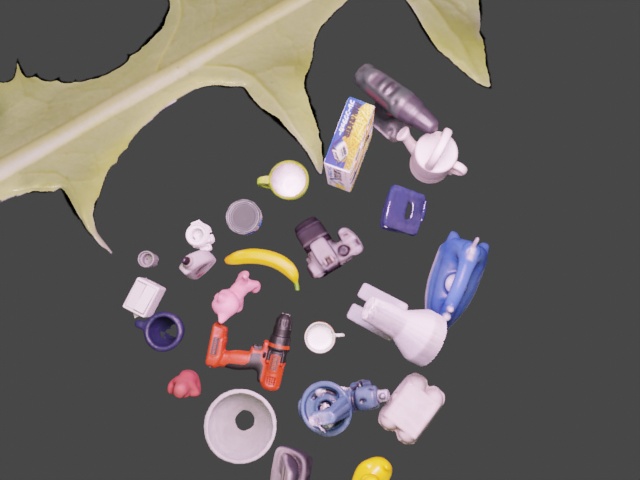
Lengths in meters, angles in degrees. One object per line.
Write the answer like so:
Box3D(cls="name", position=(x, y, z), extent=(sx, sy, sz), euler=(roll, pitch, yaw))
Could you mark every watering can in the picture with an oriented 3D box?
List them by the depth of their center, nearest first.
Box3D(cls="watering can", position=(0.258, -0.201, 1.321), extent=(0.172, 0.194, 0.101), euler=(8, 84, 4))

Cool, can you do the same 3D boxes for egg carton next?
Box3D(cls="egg carton", position=(0.209, 0.387, 1.319), extent=(0.107, 0.069, 0.150), euler=(36, 86, 6))

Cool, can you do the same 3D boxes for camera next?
Box3D(cls="camera", position=(0.012, 0.005, 1.356), extent=(0.143, 0.101, 0.137), euler=(-33, 83, -1))

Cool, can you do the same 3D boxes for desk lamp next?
Box3D(cls="desk lamp", position=(0.165, 0.183, 1.272), extent=(0.203, 0.213, 0.118), euler=(27, 85, 6))

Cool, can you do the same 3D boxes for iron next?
Box3D(cls="iron", position=(0.309, 0.109, 1.310), extent=(0.118, 0.141, 0.258), euler=(20, 85, 5))

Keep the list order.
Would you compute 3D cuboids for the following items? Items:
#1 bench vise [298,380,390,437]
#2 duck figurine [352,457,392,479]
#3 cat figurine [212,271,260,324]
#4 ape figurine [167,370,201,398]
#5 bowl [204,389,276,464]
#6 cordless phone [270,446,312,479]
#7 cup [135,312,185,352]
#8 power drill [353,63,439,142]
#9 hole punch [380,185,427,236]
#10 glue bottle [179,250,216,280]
Box3D(cls="bench vise", position=(0.044, 0.354, 1.255), extent=(0.207, 0.220, 0.121), euler=(-30, 83, -1))
Box3D(cls="duck figurine", position=(0.119, 0.545, 1.297), extent=(0.104, 0.086, 0.077), euler=(-40, 83, -2))
Box3D(cls="cat figurine", position=(-0.205, 0.132, 1.343), extent=(0.067, 0.118, 0.128), euler=(38, 87, 6))
Box3D(cls="ape figurine", position=(-0.318, 0.345, 1.337), extent=(0.077, 0.092, 0.076), euler=(27, 85, 6))
Box3D(cls="bowl", position=(-0.179, 0.426, 1.330), extent=(0.167, 0.075, 0.167), euler=(0, 83, 3))
Box3D(cls="cordless phone", position=(-0.073, 0.544, 1.256), extent=(0.094, 0.185, 0.148), euler=(5, 84, 4))
Box3D(cls="cup", position=(-0.370, 0.212, 1.353), extent=(0.117, 0.095, 0.092), euler=(14, 84, 4))
Box3D(cls="power drill", position=(0.174, -0.304, 1.329), extent=(0.229, 0.208, 0.075), euler=(42, 87, 7))
Box3D(cls="hole punch", position=(0.200, -0.071, 1.361), extent=(0.101, 0.091, 0.109), euler=(13, 84, 4))
Box3D(cls="glue bottle", position=(-0.293, 0.055, 1.328), extent=(0.037, 0.173, 0.078), euler=(42, 87, 7))
